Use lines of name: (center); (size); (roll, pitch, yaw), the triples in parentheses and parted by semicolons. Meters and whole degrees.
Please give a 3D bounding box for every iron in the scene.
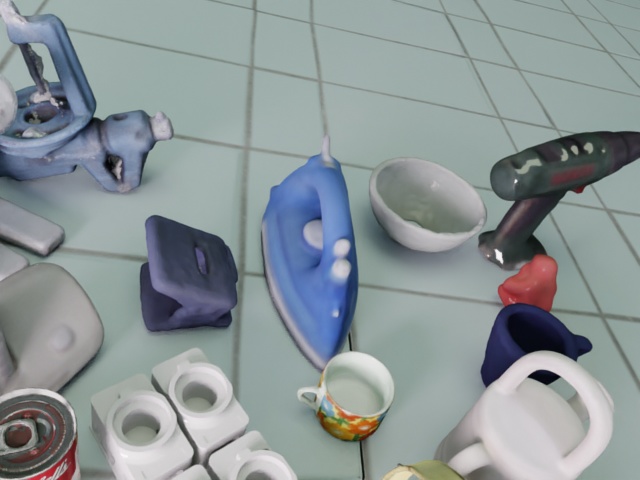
iron: (0.006, 0.002, 0.651); (0.119, 0.141, 0.258); (4, 44, -16)

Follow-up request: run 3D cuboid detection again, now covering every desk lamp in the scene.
desk lamp: (-0.365, -0.090, 0.554); (0.203, 0.213, 0.118); (23, 42, 4)

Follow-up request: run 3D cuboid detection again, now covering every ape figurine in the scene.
ape figurine: (0.274, 0.055, 0.734); (0.078, 0.092, 0.076); (8, 43, -12)

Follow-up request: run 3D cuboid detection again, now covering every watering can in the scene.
watering can: (0.186, 0.168, 0.508); (0.100, 0.194, 0.173); (38, 45, 20)

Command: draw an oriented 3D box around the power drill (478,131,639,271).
power drill: (0.312, -0.058, 0.779); (0.230, 0.208, 0.075); (-8, 49, -27)

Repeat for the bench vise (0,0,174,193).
bench vise: (-0.281, -0.164, 0.658); (0.208, 0.220, 0.121); (-14, 52, -31)

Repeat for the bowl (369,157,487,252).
bowl: (0.139, -0.038, 0.793); (0.167, 0.075, 0.167); (11, 43, -10)

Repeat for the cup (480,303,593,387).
cup: (0.231, 0.132, 0.635); (0.118, 0.095, 0.091); (6, 44, -15)

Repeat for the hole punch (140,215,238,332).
hole punch: (-0.136, 0.031, 0.606); (0.101, 0.091, 0.108); (-2, 46, -22)

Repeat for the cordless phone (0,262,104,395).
cordless phone: (-0.253, 0.057, 0.464); (0.094, 0.185, 0.148); (29, 43, 10)
